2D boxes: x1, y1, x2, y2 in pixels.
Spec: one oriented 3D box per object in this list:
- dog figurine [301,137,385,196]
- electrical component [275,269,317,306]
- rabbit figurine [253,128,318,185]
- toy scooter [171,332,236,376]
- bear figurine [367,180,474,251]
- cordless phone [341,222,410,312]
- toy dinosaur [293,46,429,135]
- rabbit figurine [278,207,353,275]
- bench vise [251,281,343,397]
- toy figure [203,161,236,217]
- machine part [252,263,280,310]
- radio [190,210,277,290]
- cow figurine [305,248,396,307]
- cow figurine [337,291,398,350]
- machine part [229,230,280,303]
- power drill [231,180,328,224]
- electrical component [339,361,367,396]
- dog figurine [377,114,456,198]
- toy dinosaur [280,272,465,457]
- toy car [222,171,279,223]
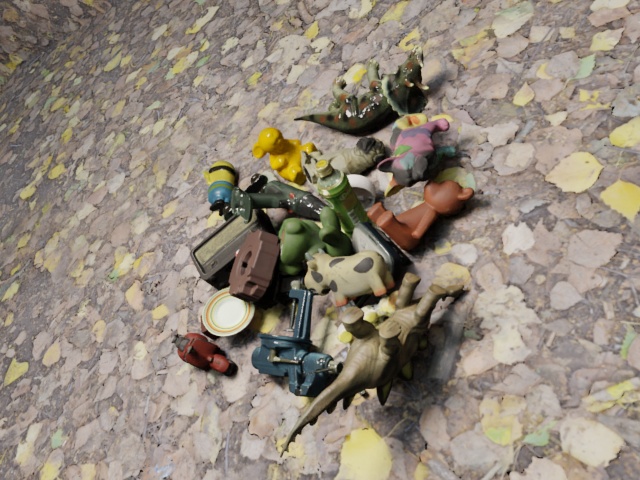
[{"bbox_3d":[0.060,-0.202,1.381,0.190,0.121,0.172,-26,31,-14],"label":"dog figurine"},{"bbox_3d":[-0.042,0.112,1.264,0.119,0.047,0.075,-8,58,31],"label":"electrical component"},{"bbox_3d":[-0.108,-0.250,1.455,0.163,0.173,0.122,30,85,38],"label":"rabbit figurine"},{"bbox_3d":[-0.294,0.263,1.276,0.184,0.135,0.075,15,73,40],"label":"toy scooter"},{"bbox_3d":[0.220,-0.073,1.154,0.196,0.132,0.120,-46,19,9],"label":"bear figurine"},{"bbox_3d":[0.092,0.068,1.183,0.184,0.088,0.147,-51,51,14],"label":"cordless phone"},{"bbox_3d":[0.116,-0.349,1.413,0.405,0.131,0.192,-29,49,24],"label":"toy dinosaur"},{"bbox_3d":[-0.003,-0.004,1.230,0.170,0.159,0.121,7,48,-12],"label":"rabbit figurine"},{"bbox_3d":[-0.046,0.206,1.150,0.224,0.128,0.240,-6,72,43],"label":"bench vise"},{"bbox_3d":[-0.286,-0.154,1.576,0.089,0.082,0.180,-20,47,9],"label":"toy figure"},{"bbox_3d":[-0.118,0.095,1.271,0.084,0.039,0.139,-11,55,34],"label":"machine part"},{"bbox_3d":[-0.227,0.018,1.428,0.229,0.073,0.131,-40,47,7],"label":"radio"},{"bbox_3d":[0.047,0.068,1.113,0.195,0.085,0.127,-18,89,35],"label":"cow figurine"},{"bbox_3d":[0.111,0.161,1.114,0.167,0.068,0.098,-38,10,5],"label":"cow figurine"},{"bbox_3d":[-0.156,0.059,1.248,0.179,0.056,0.179,-49,29,38],"label":"machine part"},{"bbox_3d":[-0.105,-0.092,1.347,0.207,0.085,0.232,-14,30,-33],"label":"power drill"},{"bbox_3d":[0.076,0.272,1.099,0.063,0.021,0.094,-44,47,2],"label":"electrical component"},{"bbox_3d":[0.192,-0.189,1.205,0.219,0.108,0.192,-38,39,-27],"label":"dog figurine"},{"bbox_3d":[0.106,0.208,0.975,0.471,0.198,0.105,-28,40,-28],"label":"toy dinosaur"},{"bbox_3d":[-0.196,-0.108,1.503,0.201,0.056,0.074,-48,53,1],"label":"toy car"}]
